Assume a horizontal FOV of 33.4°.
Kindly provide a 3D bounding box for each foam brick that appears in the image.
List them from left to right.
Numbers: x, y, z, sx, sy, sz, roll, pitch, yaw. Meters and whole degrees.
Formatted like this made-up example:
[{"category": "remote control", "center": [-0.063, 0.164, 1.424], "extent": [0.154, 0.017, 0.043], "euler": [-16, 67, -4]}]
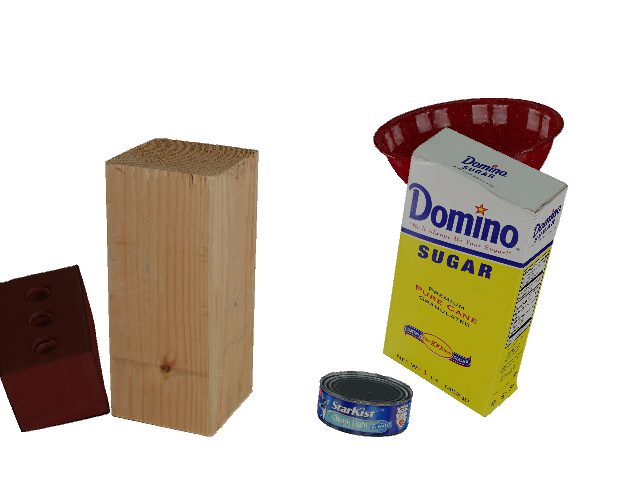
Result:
[{"category": "foam brick", "center": [-0.157, 0.063, 0.622], "extent": [0.053, 0.051, 0.078], "euler": [-13, 42, -10]}]

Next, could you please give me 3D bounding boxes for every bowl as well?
[{"category": "bowl", "center": [0.129, -0.072, 0.920], "extent": [0.162, 0.055, 0.162], "euler": [-8, 24, 3]}]

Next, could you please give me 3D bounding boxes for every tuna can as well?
[{"category": "tuna can", "center": [0.040, 0.148, 0.972], "extent": [0.086, 0.034, 0.086], "euler": [7, 10, -1]}]

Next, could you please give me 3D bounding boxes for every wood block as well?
[{"category": "wood block", "center": [-0.106, 0.034, 0.828], "extent": [0.091, 0.206, 0.090], "euler": [9, 20, 16]}]

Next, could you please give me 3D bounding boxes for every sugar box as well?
[{"category": "sugar box", "center": [0.096, 0.024, 0.699], "extent": [0.093, 0.176, 0.048], "euler": [29, 47, 29]}]
